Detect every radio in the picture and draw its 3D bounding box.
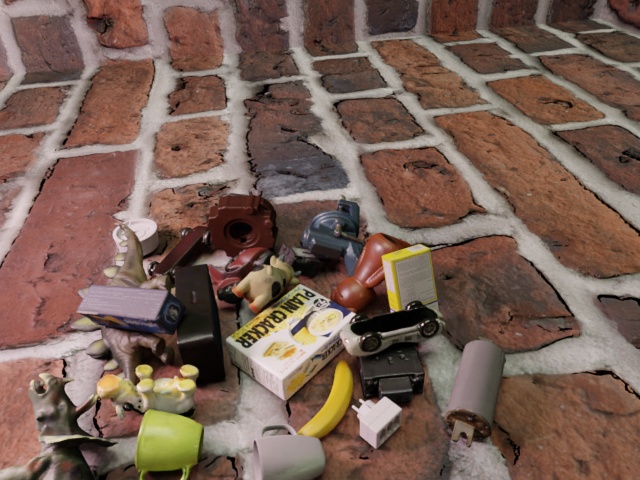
[{"bbox_3d":[-0.239,0.164,1.065,0.073,0.130,0.230,-10,37,-8],"label":"radio"}]

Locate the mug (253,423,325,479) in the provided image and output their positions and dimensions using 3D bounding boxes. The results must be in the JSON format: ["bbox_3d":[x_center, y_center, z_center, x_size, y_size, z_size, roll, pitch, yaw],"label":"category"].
[{"bbox_3d":[-0.051,0.343,0.857,0.107,0.080,0.110,0,30,-15],"label":"mug"}]

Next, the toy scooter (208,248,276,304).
[{"bbox_3d":[-0.194,0.073,1.239,0.135,0.075,0.184,12,38,33],"label":"toy scooter"}]

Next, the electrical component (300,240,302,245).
[{"bbox_3d":[-0.003,-0.004,1.372,0.094,0.021,0.063,-29,43,-32],"label":"electrical component"}]

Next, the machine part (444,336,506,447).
[{"bbox_3d":[0.275,0.258,0.943,0.079,0.079,0.243,13,38,21],"label":"machine part"}]

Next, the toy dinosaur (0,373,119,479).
[{"bbox_3d":[-0.392,0.394,0.782,0.192,0.131,0.405,-14,44,-14],"label":"toy dinosaur"}]

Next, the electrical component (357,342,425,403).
[{"bbox_3d":[0.130,0.240,0.996,0.115,0.058,0.134,-7,35,-2],"label":"electrical component"}]

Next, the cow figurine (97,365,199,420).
[{"bbox_3d":[-0.299,0.273,0.936,0.167,0.098,0.068,3,25,-13],"label":"cow figurine"}]

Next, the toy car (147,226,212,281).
[{"bbox_3d":[-0.334,0.035,1.317,0.089,0.053,0.202,4,39,27],"label":"toy car"}]

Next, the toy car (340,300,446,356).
[{"bbox_3d":[0.137,0.165,1.006,0.202,0.056,0.074,-11,29,-13],"label":"toy car"}]

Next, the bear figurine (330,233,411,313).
[{"bbox_3d":[0.118,0.087,1.148,0.132,0.195,0.120,21,13,-27],"label":"bear figurine"}]

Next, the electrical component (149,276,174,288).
[{"bbox_3d":[-0.355,0.118,1.210,0.102,0.045,0.078,-1,35,4],"label":"electrical component"}]

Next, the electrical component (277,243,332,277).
[{"bbox_3d":[-0.034,0.049,1.273,0.119,0.047,0.075,9,27,-39],"label":"electrical component"}]

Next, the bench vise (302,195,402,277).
[{"bbox_3d":[0.071,-0.021,1.296,0.224,0.128,0.241,7,43,-2],"label":"bench vise"}]

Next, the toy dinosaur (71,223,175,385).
[{"bbox_3d":[-0.398,0.129,1.118,0.199,0.104,0.472,-7,47,-1],"label":"toy dinosaur"}]

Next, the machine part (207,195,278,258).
[{"bbox_3d":[-0.187,-0.029,1.300,0.179,0.179,0.056,-1,39,3],"label":"machine part"}]

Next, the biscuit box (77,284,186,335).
[{"bbox_3d":[-0.348,0.127,0.992,0.203,0.059,0.063,1,56,28],"label":"biscuit box"}]

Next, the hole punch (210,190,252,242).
[{"bbox_3d":[-0.206,-0.052,1.369,0.116,0.142,0.092,7,33,37],"label":"hole punch"}]

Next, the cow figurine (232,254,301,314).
[{"bbox_3d":[-0.107,0.089,1.138,0.127,0.195,0.085,-44,84,-3],"label":"cow figurine"}]
